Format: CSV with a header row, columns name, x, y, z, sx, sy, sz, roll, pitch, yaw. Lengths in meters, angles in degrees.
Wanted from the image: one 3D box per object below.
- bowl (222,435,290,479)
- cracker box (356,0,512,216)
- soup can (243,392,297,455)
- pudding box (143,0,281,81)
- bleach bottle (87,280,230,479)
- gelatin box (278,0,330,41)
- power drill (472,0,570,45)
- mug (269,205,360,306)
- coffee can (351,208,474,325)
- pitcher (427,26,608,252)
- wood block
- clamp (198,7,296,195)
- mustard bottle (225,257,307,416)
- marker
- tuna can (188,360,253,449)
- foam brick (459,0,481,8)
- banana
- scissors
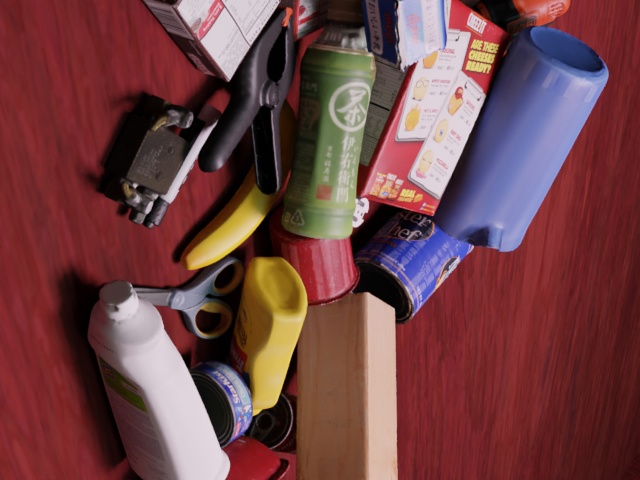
name,x,y,z,sx,sy,sz,roll,pitch,yaw
bowl,-0.114,0.245,1.097,0.161,0.162,0.055,-28,93,-47
cracker box,0.098,-0.142,1.108,0.163,0.072,0.214,10,105,-57
soup can,-0.042,0.212,1.231,0.068,0.069,0.102,-64,152,-3
pudding box,-0.086,-0.198,0.878,0.090,0.039,0.113,-60,152,-12
bleach bottle,-0.149,0.134,0.957,0.068,0.103,0.251,-46,147,-32
gelatin box,-0.010,-0.236,0.983,0.073,0.030,0.089,-37,143,-42
power drill,0.205,-0.218,1.276,0.184,0.057,0.187,-20,151,-4
mug,-0.007,0.001,1.120,0.117,0.093,0.081,-80,165,-52
coffee can,0.110,0.020,1.299,0.140,0.103,0.103,-45,145,-32
pitcher,0.218,-0.121,1.210,0.144,0.149,0.243,-25,148,-48
wood block,0.030,0.172,1.206,0.090,0.090,0.206,33,54,-61
clamp,-0.061,-0.126,0.948,0.120,0.039,0.171,-3,100,-67
mustard bottle,-0.063,0.116,1.094,0.058,0.096,0.192,-1,130,-22
marker,-0.123,-0.064,0.938,0.121,0.020,0.020,-61,151,-7
tuna can,-0.109,0.164,1.065,0.033,0.086,0.086,-26,132,-51
foam brick,0.149,-0.288,1.183,0.078,0.051,0.053,-42,143,-35
banana,-0.068,-0.053,1.025,0.069,0.037,0.198,29,83,-37
scissors,-0.126,0.040,1.014,0.096,0.016,0.201,-62,152,-9
